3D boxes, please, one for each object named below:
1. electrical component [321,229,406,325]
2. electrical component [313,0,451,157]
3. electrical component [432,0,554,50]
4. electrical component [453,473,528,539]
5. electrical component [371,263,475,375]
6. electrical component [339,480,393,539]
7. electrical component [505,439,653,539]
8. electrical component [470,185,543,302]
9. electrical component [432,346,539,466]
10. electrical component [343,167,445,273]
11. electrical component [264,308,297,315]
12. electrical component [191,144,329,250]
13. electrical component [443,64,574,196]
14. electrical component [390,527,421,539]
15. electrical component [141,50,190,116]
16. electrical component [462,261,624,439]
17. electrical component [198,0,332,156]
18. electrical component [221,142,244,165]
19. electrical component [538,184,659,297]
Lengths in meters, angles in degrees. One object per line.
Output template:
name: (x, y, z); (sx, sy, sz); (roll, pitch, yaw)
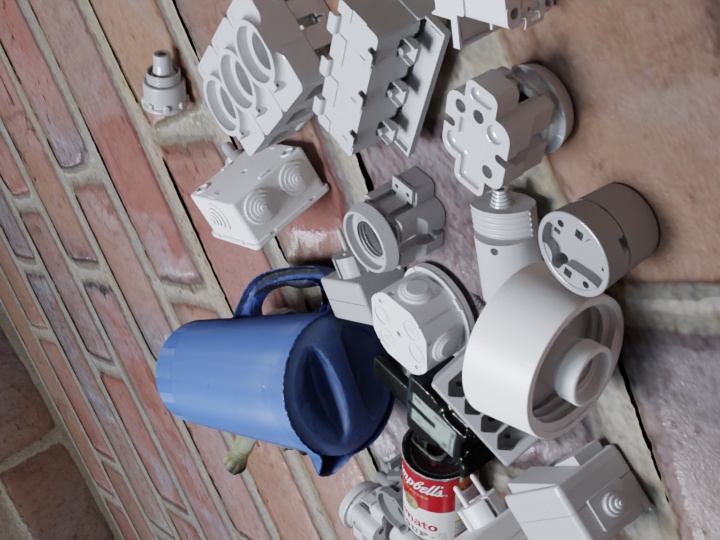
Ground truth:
electrical component: (0.000, 0.000, 0.910); (0.066, 0.047, 0.076); (8, 123, 59)
electrical component: (0.012, -0.137, 0.728); (0.078, 0.063, 0.121); (50, 153, 21)
electrical component: (0.074, -0.167, 0.608); (0.064, 0.042, 0.081); (31, 143, 43)
electrical component: (0.106, 0.206, 0.889); (0.075, 0.083, 0.047); (57, 154, 6)
electrical component: (0.050, 0.039, 0.855); (0.080, 0.051, 0.080); (42, 149, 33)
electrical component: (0.015, 0.261, 1.143); (0.057, 0.058, 0.078); (35, 145, 37)
electrical component: (0.158, 0.164, 0.776); (0.061, 0.062, 0.096); (59, 154, 4)
electrical component: (0.098, -0.019, 0.715); (0.043, 0.043, 0.081); (29, 140, 47)
electrical component: (0.101, 0.096, 0.821); (0.083, 0.047, 0.076); (47, -172, 2)
electrical component: (0.025, -0.033, 0.818); (0.058, 0.057, 0.078); (42, 149, 33)
electrical component: (-0.075, 0.060, 1.115); (0.048, 0.048, 0.062); (61, 148, -1)
electrical component: (-0.090, -0.069, 0.946); (0.100, 0.100, 0.048); (17, 144, 55)
electrical component: (0.090, -0.089, 0.643); (0.058, 0.057, 0.078); (44, 150, 30)
electrical component: (0.061, 0.286, 1.105); (0.065, 0.044, 0.044); (45, 151, 38)
electrical component: (-0.196, -0.189, 1.077); (0.048, 0.048, 0.062); (39, 140, 37)
electrical component: (0.123, 0.055, 0.680); (0.060, 0.108, 0.108); (28, 140, 39)
electrical component: (-0.073, -0.161, 0.858); (0.089, 0.062, 0.150); (59, 154, 2)
electrical component: (-0.112, -0.098, 1.026); (0.061, 0.035, 0.035); (51, 153, 24)
electrical component: (0.141, -0.019, 0.633); (0.055, 0.047, 0.055); (42, 149, 33)
